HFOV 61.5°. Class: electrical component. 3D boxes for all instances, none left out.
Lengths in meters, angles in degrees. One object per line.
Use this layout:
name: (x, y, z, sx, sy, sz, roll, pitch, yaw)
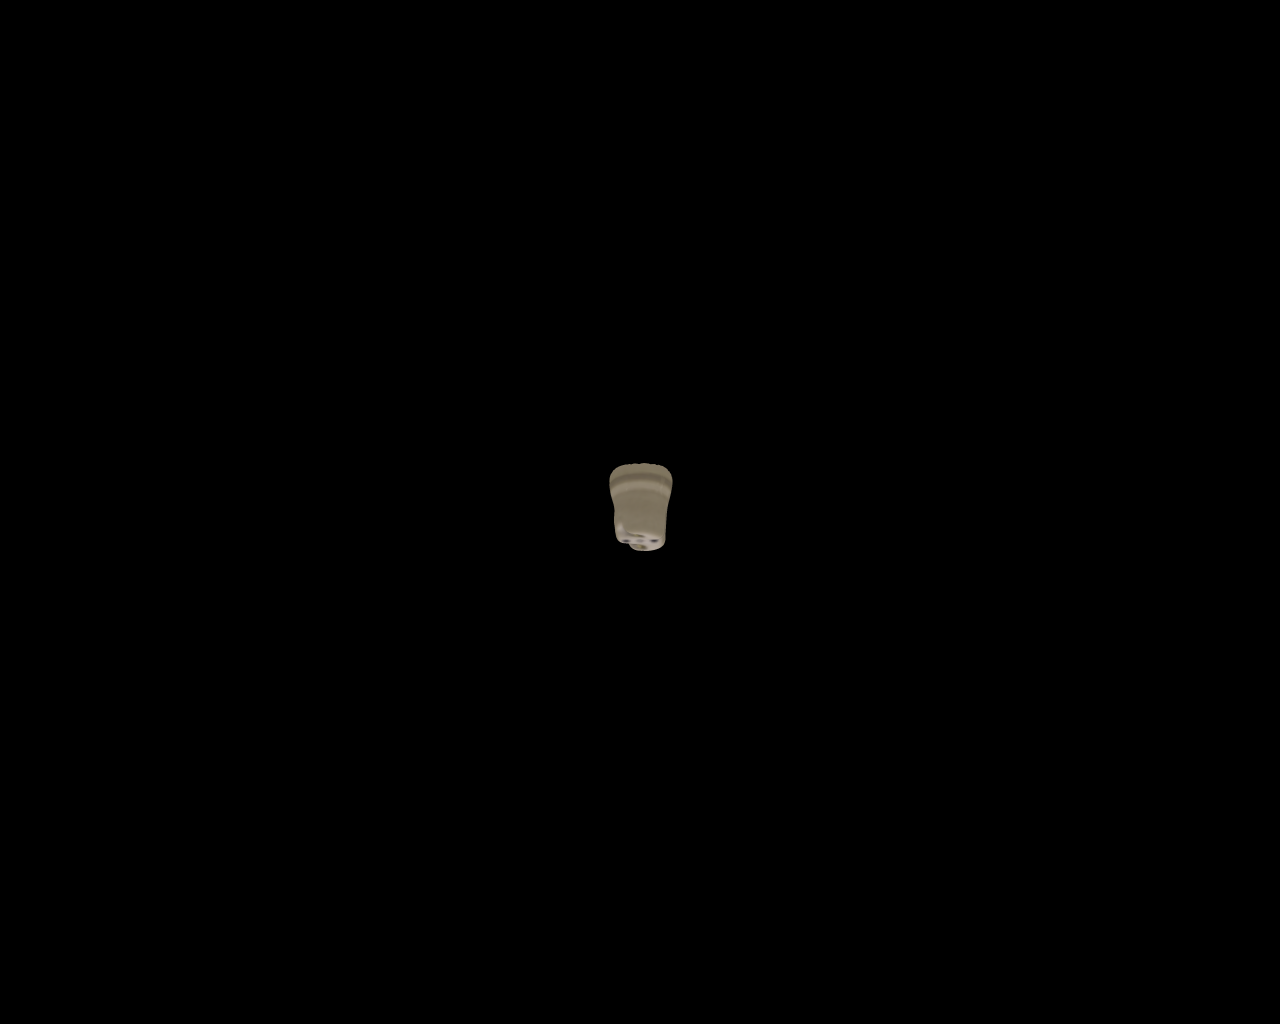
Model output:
electrical component: (0.001, -0.003, 0.650, 0.040, 0.046, 0.040, 0, -23, 0)
